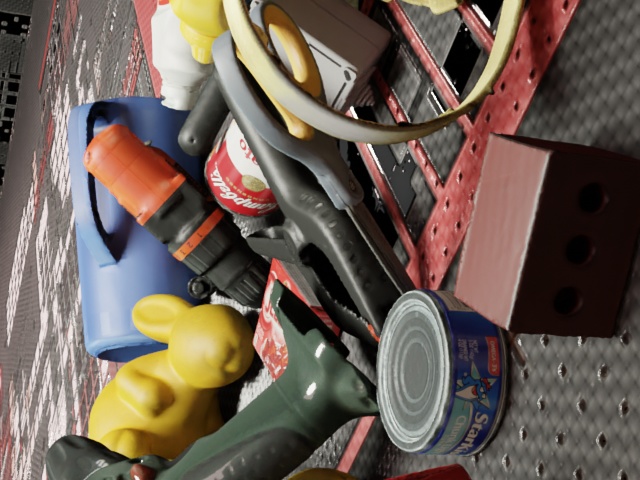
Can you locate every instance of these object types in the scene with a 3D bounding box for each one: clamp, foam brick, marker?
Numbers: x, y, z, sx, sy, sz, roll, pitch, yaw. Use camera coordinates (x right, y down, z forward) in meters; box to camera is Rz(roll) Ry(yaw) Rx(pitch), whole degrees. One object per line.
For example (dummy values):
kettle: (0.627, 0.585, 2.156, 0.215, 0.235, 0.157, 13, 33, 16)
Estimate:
clamp: (-0.051, -0.150, 0.792, 0.172, 0.039, 0.120, -58, 10, 23)
clamp: (-0.004, 0.001, 0.670, 0.210, 0.036, 0.164, 52, 159, 34)
foam brick: (0.097, -0.002, 0.453, 0.051, 0.052, 0.078, -143, 61, -65)
marker: (-0.101, 0.040, 0.924, 0.121, 0.020, 0.020, 153, 122, -87)

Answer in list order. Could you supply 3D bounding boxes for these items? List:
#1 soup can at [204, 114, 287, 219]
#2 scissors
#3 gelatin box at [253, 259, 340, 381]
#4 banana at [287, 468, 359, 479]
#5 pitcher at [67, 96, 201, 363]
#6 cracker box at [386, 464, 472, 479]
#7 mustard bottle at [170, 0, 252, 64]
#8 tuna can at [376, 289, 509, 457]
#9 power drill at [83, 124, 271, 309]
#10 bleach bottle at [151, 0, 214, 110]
soup can: (-0.037, -0.067, 0.780, 0.102, 0.068, 0.068, 135, 136, -57)
scissors: (0.010, -0.045, 0.565, 0.016, 0.201, 0.096, -21, 42, 26)
gelatin box: (-0.017, 0.061, 0.749, 0.089, 0.030, 0.073, -128, 48, -60)
banana: (0.021, 0.175, 0.607, 0.198, 0.037, 0.069, 18, 98, 59)
pitcher: (-0.180, -0.011, 1.029, 0.145, 0.149, 0.243, 145, 124, -59)
cracker box: (0.039, 0.230, 0.476, 0.164, 0.071, 0.214, 57, 138, 33)
mustard bottle: (-0.059, -0.190, 0.671, 0.192, 0.058, 0.096, 108, 179, -47)
tuna can: (0.061, 0.068, 0.551, 0.086, 0.033, 0.086, -175, 90, -69)
power drill: (-0.111, -0.020, 0.883, 0.057, 0.184, 0.188, -46, 8, -4)
bleach bottle: (-0.088, -0.220, 0.808, 0.103, 0.068, 0.251, -132, 49, -58)
